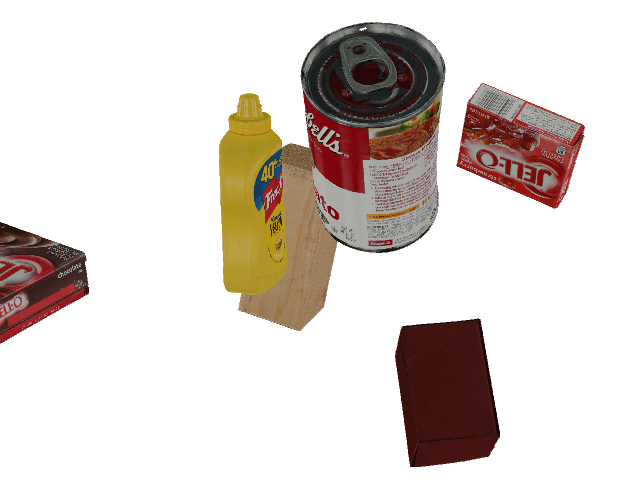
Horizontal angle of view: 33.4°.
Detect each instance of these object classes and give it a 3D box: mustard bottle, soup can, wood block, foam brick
[{"bbox_3d":[-0.067,-0.050,1.052,0.058,0.192,0.096,7,24,19],"label":"mustard bottle"},{"bbox_3d":[0.028,-0.050,0.539,0.068,0.068,0.102,0,-36,5],"label":"soup can"},{"bbox_3d":[-0.032,-0.006,1.343,0.090,0.206,0.090,18,23,15],"label":"wood block"},{"bbox_3d":[0.078,0.095,0.667,0.051,0.078,0.053,-4,-27,-3],"label":"foam brick"}]

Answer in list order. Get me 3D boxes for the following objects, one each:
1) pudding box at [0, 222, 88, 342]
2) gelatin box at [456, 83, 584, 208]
[{"bbox_3d":[-0.233,0.026,0.745,0.114,0.039,0.089,15,30,32],"label":"pudding box"},{"bbox_3d":[0.153,-0.072,0.824,0.089,0.030,0.073,27,-33,18],"label":"gelatin box"}]
